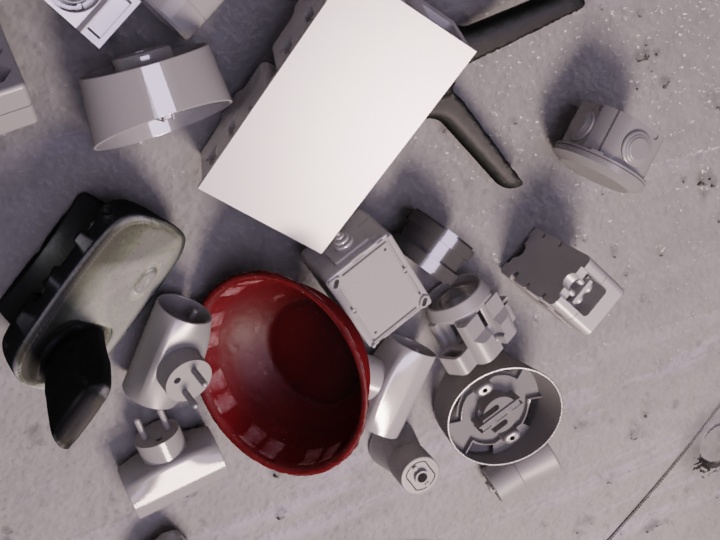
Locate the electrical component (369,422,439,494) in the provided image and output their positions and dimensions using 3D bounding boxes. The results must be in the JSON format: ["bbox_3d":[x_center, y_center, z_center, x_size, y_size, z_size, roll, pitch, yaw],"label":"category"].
[{"bbox_3d":[0.039,0.160,0.910,0.044,0.065,0.044,-7,110,-20],"label":"electrical component"}]

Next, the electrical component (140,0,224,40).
[{"bbox_3d":[-0.141,-0.225,0.708,0.073,0.052,0.138,-49,118,-1],"label":"electrical component"}]

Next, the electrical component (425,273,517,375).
[{"bbox_3d":[0.089,0.040,0.891,0.078,0.058,0.057,-45,117,-30],"label":"electrical component"}]

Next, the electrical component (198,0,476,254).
[{"bbox_3d":[-0.021,-0.118,0.763,0.105,0.060,0.186,28,114,-24],"label":"electrical component"}]

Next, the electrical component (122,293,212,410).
[{"bbox_3d":[-0.135,0.070,0.793,0.043,0.079,0.077,7,116,-42],"label":"electrical component"}]

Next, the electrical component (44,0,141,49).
[{"bbox_3d":[-0.188,-0.188,0.695,0.042,0.064,0.081,-47,118,0],"label":"electrical component"}]

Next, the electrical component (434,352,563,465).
[{"bbox_3d":[0.116,0.119,0.928,0.099,0.064,0.099,-7,111,-20],"label":"electrical component"}]

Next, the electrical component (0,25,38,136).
[{"bbox_3d":[-0.243,-0.117,0.697,0.047,0.083,0.075,-22,153,-14],"label":"electrical component"}]

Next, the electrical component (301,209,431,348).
[{"bbox_3d":[0.000,0.000,0.833,0.062,0.061,0.096,-38,128,-6],"label":"electrical component"}]

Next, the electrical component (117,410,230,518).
[{"bbox_3d":[-0.151,0.143,0.837,0.077,0.044,0.079,-24,116,-13],"label":"electrical component"}]

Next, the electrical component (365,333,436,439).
[{"bbox_3d":[0.013,0.090,0.886,0.079,0.044,0.077,20,99,-27],"label":"electrical component"}]

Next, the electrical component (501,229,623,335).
[{"bbox_3d":[0.170,0.011,0.898,0.056,0.089,0.050,39,91,-28],"label":"electrical component"}]

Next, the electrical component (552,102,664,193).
[{"bbox_3d":[0.203,-0.099,0.880,0.080,0.080,0.051,26,92,-28],"label":"electrical component"}]

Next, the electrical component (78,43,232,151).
[{"bbox_3d":[-0.138,-0.116,0.724,0.099,0.099,0.064,-20,108,-15],"label":"electrical component"}]

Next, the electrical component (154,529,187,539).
[{"bbox_3d":[-0.163,0.242,0.868,0.062,0.043,0.043,-38,118,-5],"label":"electrical component"}]

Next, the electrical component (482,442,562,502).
[{"bbox_3d":[0.144,0.180,0.975,0.065,0.044,0.044,-31,117,-4],"label":"electrical component"}]
